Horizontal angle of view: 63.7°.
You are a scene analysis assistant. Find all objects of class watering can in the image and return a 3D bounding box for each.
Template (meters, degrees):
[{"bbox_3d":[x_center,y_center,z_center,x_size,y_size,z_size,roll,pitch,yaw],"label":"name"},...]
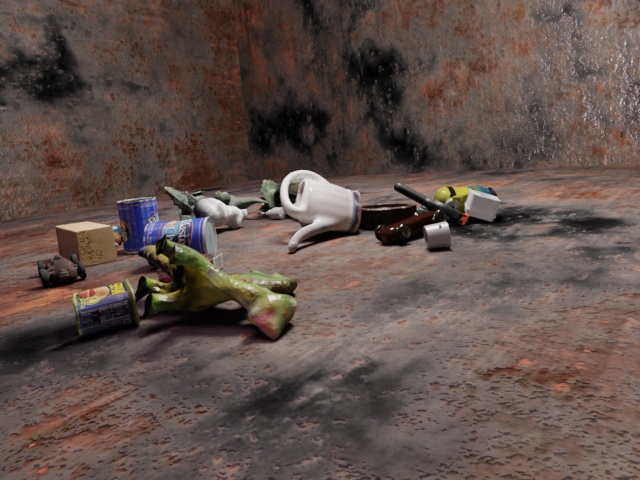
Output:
[{"bbox_3d":[0.004,-0.067,1.338,0.224,0.102,0.356,12,38,-14],"label":"watering can"}]

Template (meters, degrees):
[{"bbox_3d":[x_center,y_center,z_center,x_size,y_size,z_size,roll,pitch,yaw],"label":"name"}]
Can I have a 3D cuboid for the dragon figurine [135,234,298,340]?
[{"bbox_3d":[-0.158,0.067,0.833,0.242,0.122,0.413,13,6,-25],"label":"dragon figurine"}]

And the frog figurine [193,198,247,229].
[{"bbox_3d":[-0.310,-0.084,1.613,0.160,0.123,0.136,-20,-7,-14],"label":"frog figurine"}]
